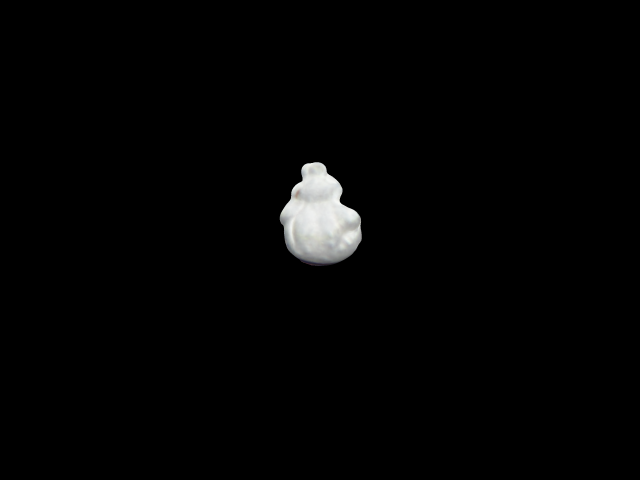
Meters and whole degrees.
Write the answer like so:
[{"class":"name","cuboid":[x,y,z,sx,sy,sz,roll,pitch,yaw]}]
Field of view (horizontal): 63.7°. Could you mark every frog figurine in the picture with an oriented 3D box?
[{"class":"frog figurine","cuboid":[0.003,-0.043,0.850,0.138,0.156,0.125,15,33,23]}]
